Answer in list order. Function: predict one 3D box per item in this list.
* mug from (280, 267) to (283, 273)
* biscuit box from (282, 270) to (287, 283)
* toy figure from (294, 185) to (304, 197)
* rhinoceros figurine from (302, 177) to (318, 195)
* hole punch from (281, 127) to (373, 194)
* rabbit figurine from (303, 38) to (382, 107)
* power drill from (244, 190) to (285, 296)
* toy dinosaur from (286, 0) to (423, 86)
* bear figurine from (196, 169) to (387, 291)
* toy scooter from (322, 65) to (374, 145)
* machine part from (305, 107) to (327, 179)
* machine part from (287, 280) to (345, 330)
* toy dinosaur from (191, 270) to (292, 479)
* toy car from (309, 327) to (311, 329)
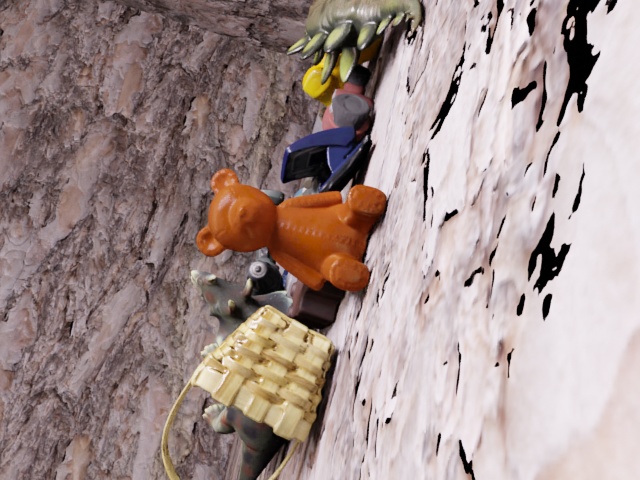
[{"bbox_3d":[-0.069,0.020,1.183,0.109,0.107,0.081,-36,21,-7],"label":"mug"},{"bbox_3d":[-0.069,0.161,1.094,0.062,0.059,0.202,114,169,-64],"label":"biscuit box"},{"bbox_3d":[-0.033,-0.049,1.151,0.082,0.089,0.180,103,177,-59],"label":"toy figure"},{"bbox_3d":[0.009,-0.132,1.044,0.112,0.073,0.190,-83,11,-49],"label":"rhinoceros figurine"},{"bbox_3d":[0.006,-0.111,0.794,0.116,0.092,0.142,-45,-10,-20],"label":"hole punch"},{"bbox_3d":[0.056,-0.335,1.032,0.173,0.122,0.162,-51,17,23],"label":"rabbit figurine"},{"bbox_3d":[-0.096,0.015,0.965,0.231,0.086,0.207,89,173,-64],"label":"power drill"},{"bbox_3d":[0.052,-0.345,0.836,0.198,0.105,0.472,-62,23,0],"label":"toy dinosaur"},{"bbox_3d":[-0.040,-0.018,0.607,0.132,0.196,0.120,141,146,-79],"label":"bear figurine"},{"bbox_3d":[0.042,-0.195,0.891,0.184,0.075,0.135,-76,6,-47],"label":"toy scooter"},{"bbox_3d":[0.013,-0.203,1.176,0.243,0.079,0.079,111,172,-49],"label":"machine part"},{"bbox_3d":[0.003,0.038,0.752,0.179,0.056,0.179,-163,89,-83],"label":"machine part"},{"bbox_3d":[-0.098,0.235,0.825,0.192,0.131,0.404,-17,83,61],"label":"toy dinosaur"},{"bbox_3d":[-0.044,0.134,0.939,0.202,0.056,0.073,-88,14,-69],"label":"toy car"}]
